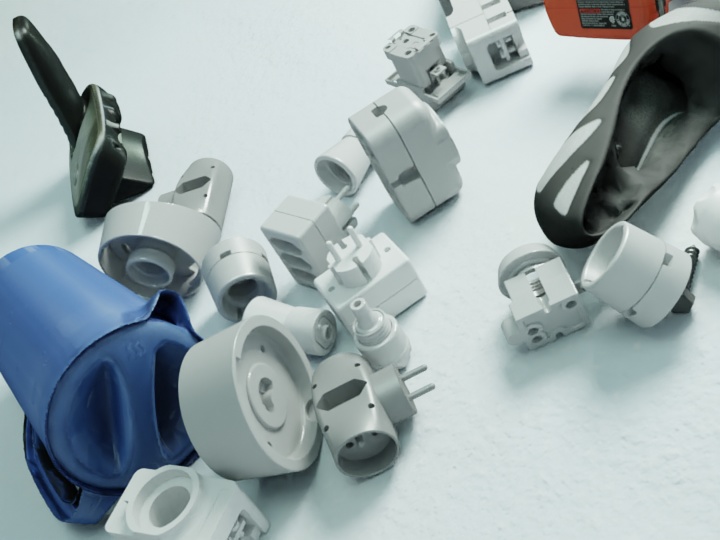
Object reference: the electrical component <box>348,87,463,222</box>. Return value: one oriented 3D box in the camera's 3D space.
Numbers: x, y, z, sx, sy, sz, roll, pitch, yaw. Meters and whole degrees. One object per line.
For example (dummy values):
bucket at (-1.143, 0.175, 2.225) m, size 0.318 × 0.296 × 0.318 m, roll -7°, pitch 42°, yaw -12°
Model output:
electrical component at (0.040, -0.094, 0.854) m, size 0.059 × 0.095 × 0.053 m, roll -33°, pitch 38°, yaw -1°

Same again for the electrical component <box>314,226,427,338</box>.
electrical component at (0.000, 0.000, 0.794) m, size 0.066 × 0.076 × 0.047 m, roll -35°, pitch 39°, yaw -5°

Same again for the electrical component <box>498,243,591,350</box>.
electrical component at (0.121, 0.015, 0.724) m, size 0.066 × 0.048 × 0.055 m, roll -25°, pitch 46°, yaw 8°

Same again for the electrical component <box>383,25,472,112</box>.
electrical component at (0.056, -0.182, 0.965) m, size 0.042 × 0.063 × 0.081 m, roll -43°, pitch 40°, yaw -13°

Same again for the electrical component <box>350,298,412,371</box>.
electrical component at (0.011, 0.044, 0.752) m, size 0.035 × 0.061 × 0.035 m, roll -19°, pitch 39°, yaw 16°

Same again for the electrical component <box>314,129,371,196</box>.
electrical component at (-0.004, -0.102, 0.937) m, size 0.044 × 0.044 × 0.065 m, roll 9°, pitch 49°, yaw 40°

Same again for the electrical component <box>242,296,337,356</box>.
electrical component at (-0.051, 0.044, 0.810) m, size 0.065 × 0.044 × 0.044 m, roll 5°, pitch 51°, yaw 31°

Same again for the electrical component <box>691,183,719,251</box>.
electrical component at (0.247, -0.027, 0.687) m, size 0.043 × 0.043 × 0.062 m, roll -40°, pitch 41°, yaw -11°

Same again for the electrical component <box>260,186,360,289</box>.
electrical component at (-0.028, -0.034, 0.857) m, size 0.047 × 0.065 × 0.076 m, roll 17°, pitch 59°, yaw 43°

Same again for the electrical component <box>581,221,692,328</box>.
electrical component at (0.174, 0.002, 0.682) m, size 0.055 × 0.047 × 0.055 m, roll -58°, pitch 8°, yaw 13°

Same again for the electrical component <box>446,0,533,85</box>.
electrical component at (0.114, -0.214, 0.971) m, size 0.056 × 0.050 × 0.089 m, roll -22°, pitch 39°, yaw 11°

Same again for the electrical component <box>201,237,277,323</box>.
electrical component at (-0.096, 0.009, 0.867) m, size 0.055 × 0.055 × 0.047 m, roll -30°, pitch 42°, yaw 2°

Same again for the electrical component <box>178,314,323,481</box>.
electrical component at (-0.079, 0.090, 0.729) m, size 0.060 × 0.108 × 0.108 m, roll -20°, pitch 39°, yaw 23°

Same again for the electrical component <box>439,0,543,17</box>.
electrical component at (0.133, -0.298, 1.044) m, size 0.109 × 0.056 × 0.108 m, roll -11°, pitch 43°, yaw 24°

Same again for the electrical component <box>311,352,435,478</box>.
electrical component at (0.012, 0.088, 0.718) m, size 0.079 × 0.043 × 0.077 m, roll -27°, pitch 39°, yaw 5°

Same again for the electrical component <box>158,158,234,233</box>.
electrical component at (-0.159, -0.058, 0.988) m, size 0.079 × 0.043 × 0.077 m, roll -15°, pitch 41°, yaw 19°

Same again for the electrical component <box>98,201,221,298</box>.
electrical component at (-0.172, -0.021, 0.918) m, size 0.099 × 0.099 × 0.064 m, roll -11°, pitch 49°, yaw 24°

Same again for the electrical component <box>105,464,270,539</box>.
electrical component at (-0.116, 0.166, 0.709) m, size 0.089 × 0.055 × 0.050 m, roll 0°, pitch 48°, yaw 33°
